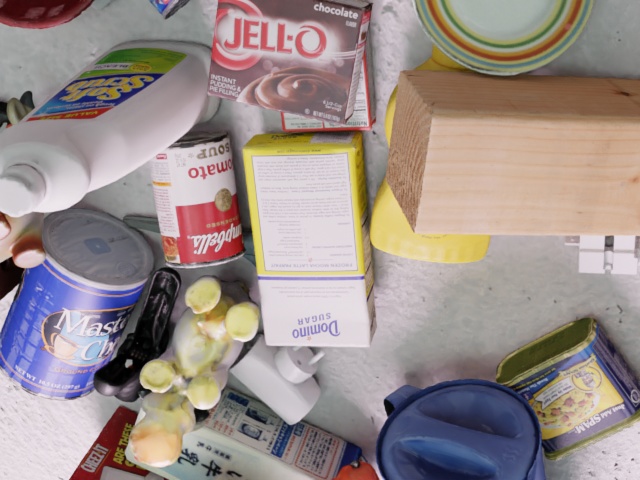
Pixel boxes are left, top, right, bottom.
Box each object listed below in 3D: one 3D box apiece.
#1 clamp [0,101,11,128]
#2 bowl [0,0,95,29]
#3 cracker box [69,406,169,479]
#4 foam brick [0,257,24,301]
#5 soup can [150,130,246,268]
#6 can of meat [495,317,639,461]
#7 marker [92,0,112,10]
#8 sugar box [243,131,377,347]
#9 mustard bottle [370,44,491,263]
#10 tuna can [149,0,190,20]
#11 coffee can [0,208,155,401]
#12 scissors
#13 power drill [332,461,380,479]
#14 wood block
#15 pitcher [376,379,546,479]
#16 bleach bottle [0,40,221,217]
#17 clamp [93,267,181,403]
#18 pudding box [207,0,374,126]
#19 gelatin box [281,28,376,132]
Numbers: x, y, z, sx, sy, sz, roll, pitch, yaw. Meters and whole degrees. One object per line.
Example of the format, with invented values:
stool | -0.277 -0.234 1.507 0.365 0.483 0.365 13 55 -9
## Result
clamp | -0.338 -0.063 0.953 0.210 0.036 0.164 -13 111 17
bowl | -0.223 -0.248 0.821 0.162 0.055 0.162 6 117 12
cracker box | -0.131 0.267 0.992 0.213 0.164 0.072 26 117 1
foam brick | -0.305 0.023 0.965 0.051 0.078 0.053 -6 114 19
soup can | -0.101 -0.035 0.879 0.068 0.068 0.102 -3 104 16
can of meat | 0.209 0.123 0.893 0.102 0.057 0.084 -33 102 25
marker | -0.136 -0.222 0.832 0.121 0.020 0.020 -33 104 26
sugar box | -0.006 0.001 0.878 0.093 0.048 0.176 0 114 13
mustard bottle | 0.096 -0.078 0.821 0.096 0.058 0.192 8 117 3
tuna can | -0.096 -0.205 0.792 0.086 0.086 0.033 -38 101 27
coffee can | -0.218 0.057 0.945 0.103 0.102 0.140 29 119 -1
scissors | -0.071 0.017 0.935 0.202 0.016 0.096 -3 112 16
power drill | -0.018 0.280 0.887 0.187 0.057 0.184 -21 77 -13
wood block | 0.160 -0.062 0.753 0.206 0.091 0.090 1 118 -11
pitcher | 0.132 0.240 0.922 0.145 0.149 0.243 -4 129 18
bleach bottle | -0.157 -0.080 0.775 0.103 0.250 0.068 5 117 12
clamp | -0.163 0.106 0.939 0.039 0.120 0.172 30 149 8
pudding box | -0.024 -0.143 0.795 0.113 0.039 0.090 14 115 9
gelatin box | 0.004 -0.130 0.835 0.073 0.030 0.089 0 113 15
